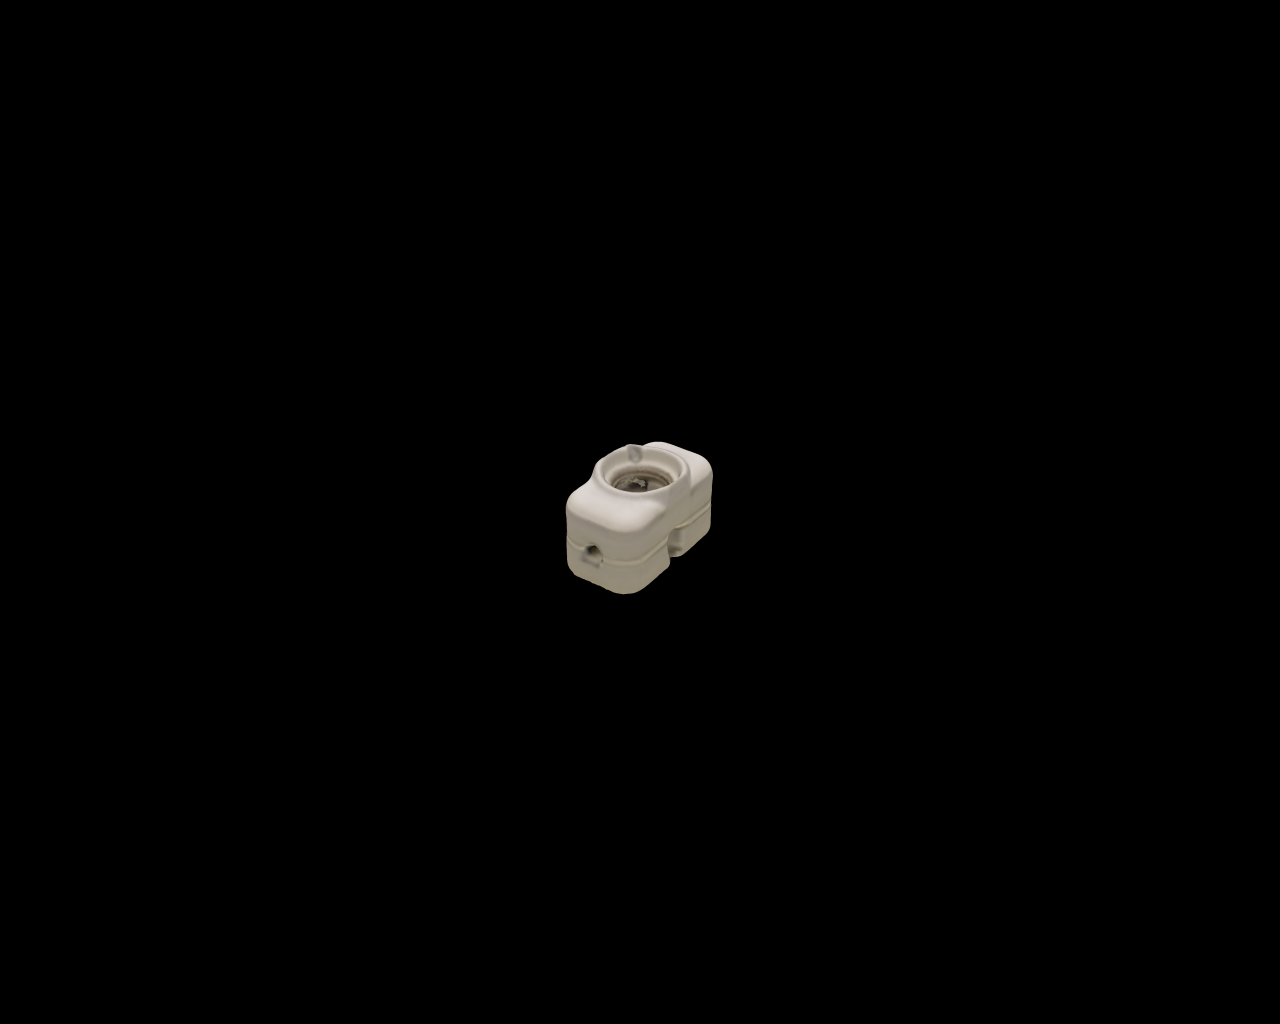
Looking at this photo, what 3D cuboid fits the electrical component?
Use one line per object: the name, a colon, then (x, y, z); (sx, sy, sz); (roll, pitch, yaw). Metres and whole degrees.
electrical component: (0.001, -0.003, 0.650); (0.054, 0.059, 0.095); (22, 40, 30)
